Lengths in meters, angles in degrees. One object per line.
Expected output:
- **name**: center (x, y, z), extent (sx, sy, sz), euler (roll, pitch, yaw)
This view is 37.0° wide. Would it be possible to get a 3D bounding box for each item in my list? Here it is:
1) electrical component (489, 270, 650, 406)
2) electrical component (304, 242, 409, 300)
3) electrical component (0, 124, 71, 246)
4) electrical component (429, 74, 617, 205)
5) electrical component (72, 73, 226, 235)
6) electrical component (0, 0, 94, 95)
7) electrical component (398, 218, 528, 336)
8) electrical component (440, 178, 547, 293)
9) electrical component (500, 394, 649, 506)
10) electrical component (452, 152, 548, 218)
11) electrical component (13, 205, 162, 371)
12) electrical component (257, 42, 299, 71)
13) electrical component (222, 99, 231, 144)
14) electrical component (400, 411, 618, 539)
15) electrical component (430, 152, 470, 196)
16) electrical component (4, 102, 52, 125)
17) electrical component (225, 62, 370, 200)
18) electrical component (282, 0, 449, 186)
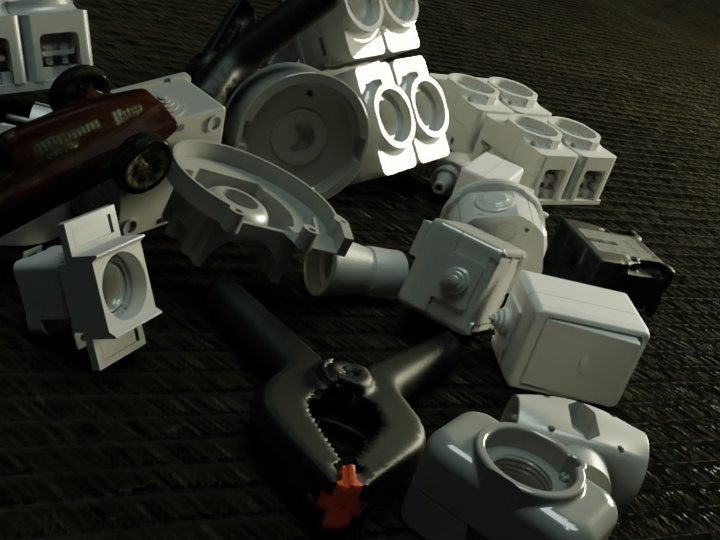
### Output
- **electrical component**: center (0.132, 0.046, 0.707), extent (0.096, 0.061, 0.061), euler (12, 27, -13)
- **electrical component**: center (0.000, 0.000, 0.735), extent (0.065, 0.044, 0.044), euler (8, 27, -30)
- **electrical component**: center (-0.237, -0.060, 0.696), extent (0.099, 0.064, 0.099), euler (8, 16, -2)
- **electrical component**: center (0.153, -0.136, 1.076), extent (0.105, 0.060, 0.186), euler (-3, 33, -37)
- **electrical component**: center (-0.140, -0.075, 0.720), extent (0.048, 0.099, 0.100), euler (37, 42, 28)
- **electrical component**: center (-0.281, -0.161, 0.779), extent (0.150, 0.061, 0.089), euler (-14, 20, -31)
- **electrical component**: center (0.065, 0.003, 0.719), extent (0.061, 0.061, 0.096), euler (27, 8, 17)
- **electrical component**: center (0.100, -0.023, 0.802), extent (0.080, 0.080, 0.051), euler (14, 32, -9)
- **electrical component**: center (0.118, 0.110, 0.594), extent (0.077, 0.043, 0.079), euler (17, 26, -4)
- **electrical component**: center (0.124, -0.059, 0.921), extent (0.077, 0.047, 0.066), euler (26, 27, 15)
- **electrical component**: center (-0.149, 0.010, 0.582), extent (0.064, 0.081, 0.042), euler (-3, 15, 26)
- **electrical component**: center (-0.056, -0.177, 0.951), extent (0.078, 0.057, 0.058), euler (31, 5, -12)
- **electrical component**: center (-0.096, -0.122, 0.893), extent (0.047, 0.055, 0.055), euler (34, 30, 22)
- **electrical component**: center (0.075, 0.116, 0.536), extent (0.095, 0.059, 0.054), euler (32, 29, 25)
- **electrical component**: center (0.078, -0.082, 0.950), extent (0.035, 0.035, 0.061), euler (24, 29, 11)
- **electrical component**: center (-0.219, -0.098, 0.773), extent (0.076, 0.047, 0.083), euler (13, 27, -12)
- **electrical component**: center (-0.054, -0.110, 0.842), extent (0.108, 0.108, 0.060), euler (5, 23, -26)
- **electrical component**: center (0.008, -0.174, 0.911), extent (0.060, 0.186, 0.105), euler (-11, 8, 38)
